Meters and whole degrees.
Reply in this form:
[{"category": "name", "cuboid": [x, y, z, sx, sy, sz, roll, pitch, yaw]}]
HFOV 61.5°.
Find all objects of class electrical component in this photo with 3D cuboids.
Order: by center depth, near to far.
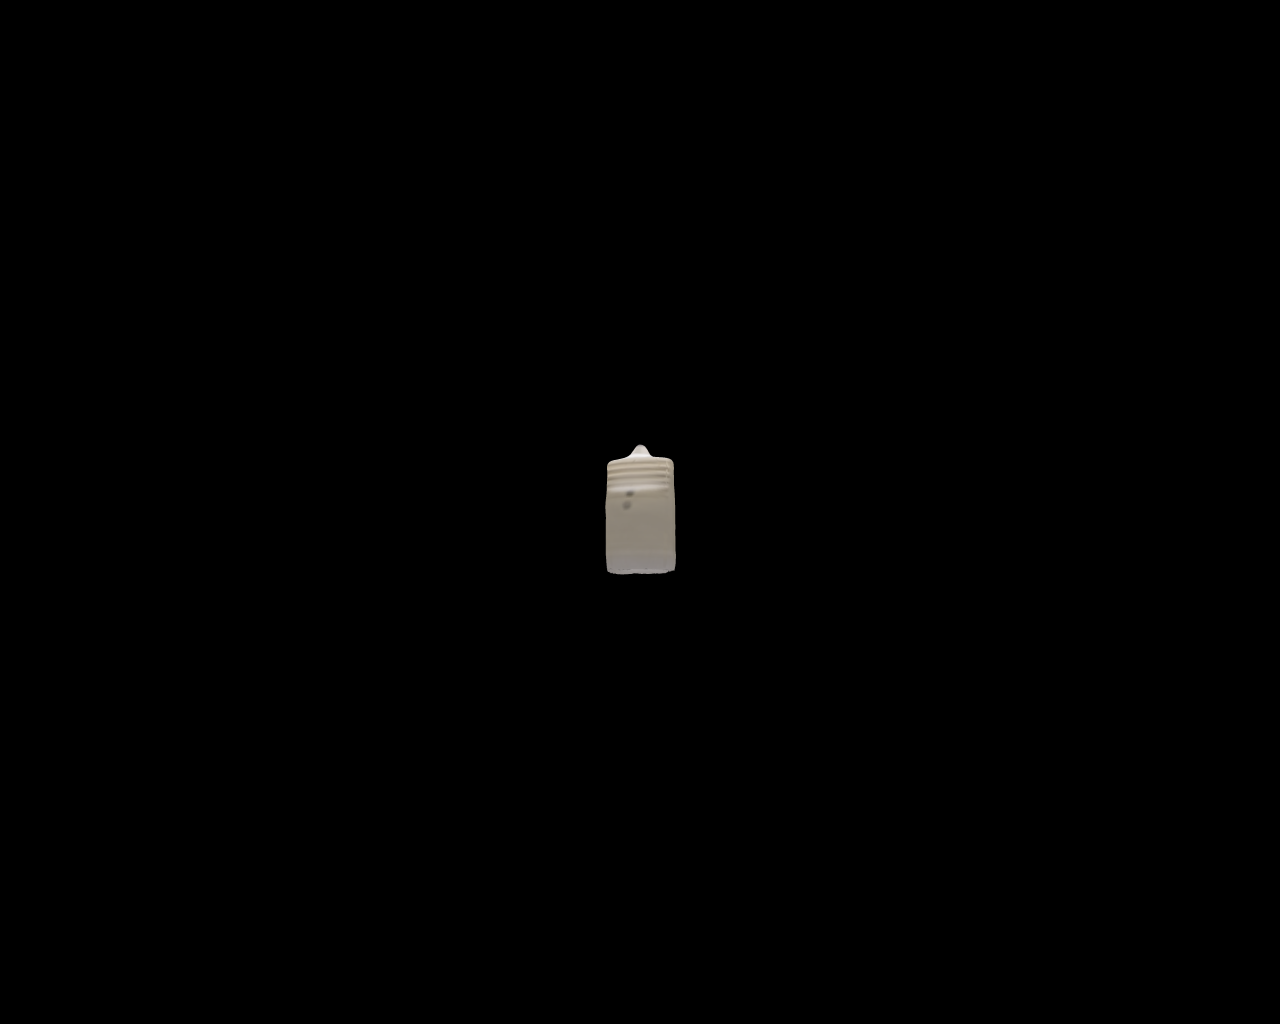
[{"category": "electrical component", "cuboid": [0.001, -0.003, 0.650, 0.043, 0.081, 0.043, 0, -7, 0]}]
